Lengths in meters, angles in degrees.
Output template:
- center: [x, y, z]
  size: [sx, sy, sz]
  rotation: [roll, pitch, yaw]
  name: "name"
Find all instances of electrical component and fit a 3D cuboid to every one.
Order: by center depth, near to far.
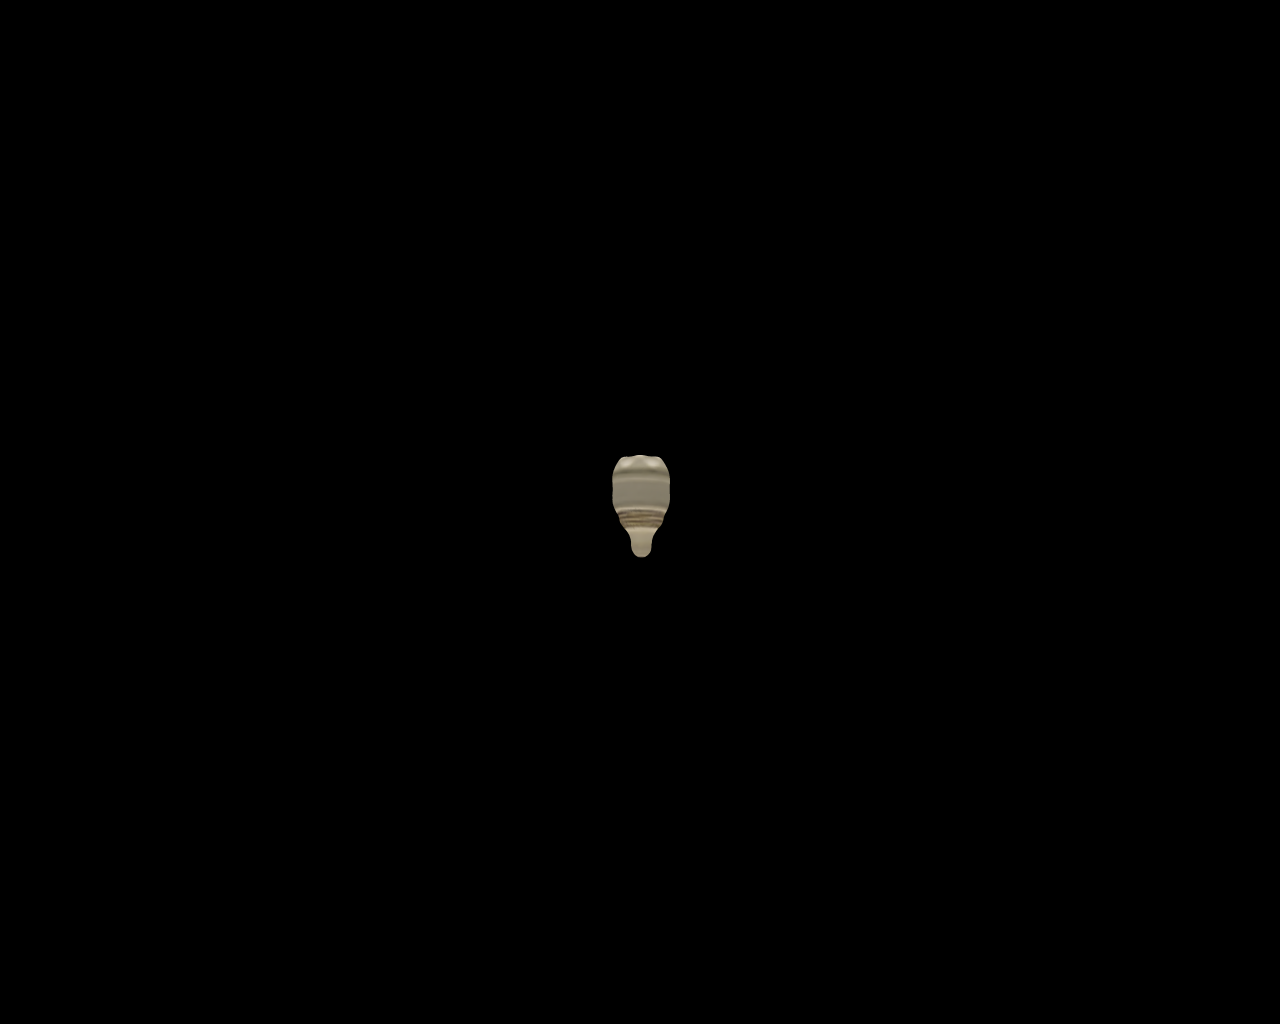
- center: [0.001, -0.003, 0.650]
  size: [0.035, 0.061, 0.035]
  rotation: [0, -7, 0]
  name: "electrical component"
